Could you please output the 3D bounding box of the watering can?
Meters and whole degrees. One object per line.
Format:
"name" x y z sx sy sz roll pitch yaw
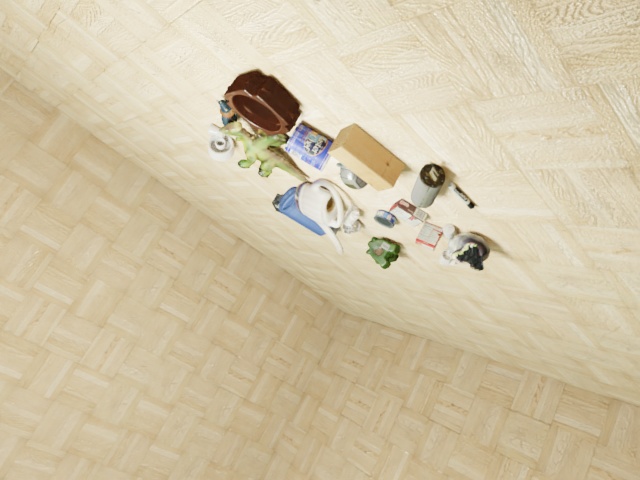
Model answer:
"watering can" 0.006 -0.105 2.081 0.226 0.339 0.105 26 47 34

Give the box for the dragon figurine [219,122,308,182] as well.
"dragon figurine" -0.178 -0.324 1.871 0.408 0.124 0.241 19 -17 -23

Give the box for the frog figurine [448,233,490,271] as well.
"frog figurine" 0.507 0.021 1.769 0.137 0.120 0.162 6 23 4
